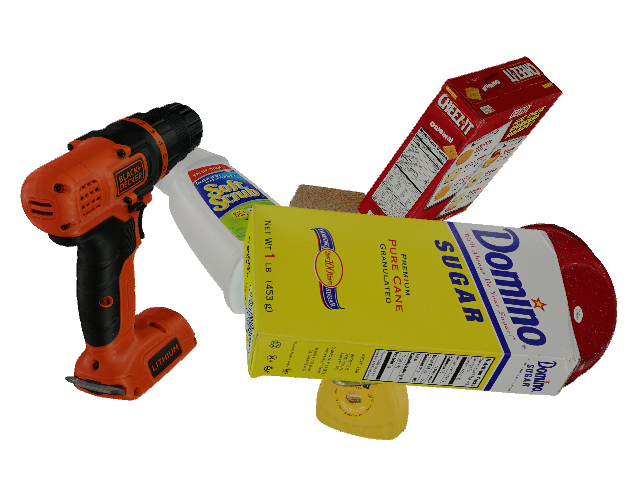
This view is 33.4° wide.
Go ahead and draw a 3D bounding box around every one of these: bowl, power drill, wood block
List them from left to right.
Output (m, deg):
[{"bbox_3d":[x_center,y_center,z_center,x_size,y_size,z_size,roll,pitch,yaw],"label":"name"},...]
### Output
[{"bbox_3d":[-0.136,0.005,0.774,0.057,0.188,0.184,7,26,26],"label":"power drill"},{"bbox_3d":[0.000,0.041,1.401,0.090,0.206,0.090,8,23,6],"label":"wood block"},{"bbox_3d":[0.218,0.065,0.980,0.161,0.162,0.055,0,2,-26],"label":"bowl"}]

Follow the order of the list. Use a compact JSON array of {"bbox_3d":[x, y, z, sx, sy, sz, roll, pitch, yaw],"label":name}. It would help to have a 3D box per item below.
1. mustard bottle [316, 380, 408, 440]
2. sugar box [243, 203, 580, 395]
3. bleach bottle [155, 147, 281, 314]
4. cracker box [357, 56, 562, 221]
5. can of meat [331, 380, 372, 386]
[{"bbox_3d":[0.050,0.105,1.108,0.096,0.192,0.058,11,15,26],"label":"mustard bottle"},{"bbox_3d":[0.047,0.032,0.588,0.176,0.093,0.048,3,-39,-9],"label":"sugar box"},{"bbox_3d":[-0.099,-0.027,1.014,0.102,0.068,0.251,-11,35,-32],"label":"bleach bottle"},{"bbox_3d":[0.155,-0.103,1.225,0.163,0.072,0.214,-23,-24,-44],"label":"cracker box"},{"bbox_3d":[0.045,0.060,0.808,0.102,0.057,0.084,-3,29,-11],"label":"can of meat"}]
